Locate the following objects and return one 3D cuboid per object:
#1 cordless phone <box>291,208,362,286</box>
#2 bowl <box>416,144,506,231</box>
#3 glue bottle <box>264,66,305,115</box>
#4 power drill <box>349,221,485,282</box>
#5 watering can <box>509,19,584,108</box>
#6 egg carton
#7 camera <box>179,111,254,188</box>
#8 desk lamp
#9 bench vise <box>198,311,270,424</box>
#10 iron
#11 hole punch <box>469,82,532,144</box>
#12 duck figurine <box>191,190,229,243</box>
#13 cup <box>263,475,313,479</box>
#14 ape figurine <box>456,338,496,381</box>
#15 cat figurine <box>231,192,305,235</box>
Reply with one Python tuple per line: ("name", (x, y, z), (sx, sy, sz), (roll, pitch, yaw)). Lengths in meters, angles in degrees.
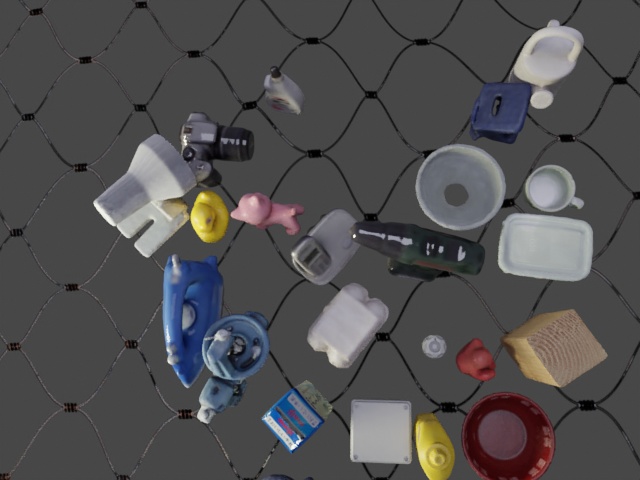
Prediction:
("cordless phone", (0.010, 0.004, 1.052), (0.094, 0.185, 0.147), (38, 86, 11))
("bowl", (0.265, -0.094, 1.100), (0.167, 0.075, 0.167), (-1, 80, 5))
("glue bottle", (-0.076, -0.297, 1.119), (0.078, 0.173, 0.037), (9, 81, 8))
("power drill", (0.169, 0.022, 1.021), (0.229, 0.208, 0.076), (10, 81, 7))
("watering can", (0.424, -0.330, 1.065), (0.101, 0.194, 0.173), (-10, 79, 4))
("egg carton", (0.052, 0.160, 1.079), (0.107, 0.069, 0.150), (37, 85, 11))
("camera", (-0.208, -0.182, 1.148), (0.136, 0.101, 0.143), (6, 81, 7))
("desk lamp", (-0.321, -0.080, 1.084), (0.118, 0.213, 0.203), (43, 87, 11))
("bench vise", (-0.157, 0.225, 1.011), (0.121, 0.220, 0.207), (5, 81, 7))
("iron", (-0.257, 0.150, 1.074), (0.118, 0.141, 0.258), (0, 80, 6))
("hole punch", (0.348, -0.250, 1.111), (0.101, 0.091, 0.109), (14, 82, 8))
("duck figurine", (-0.226, -0.052, 1.135), (0.077, 0.086, 0.104), (-7, 79, 4))
("cup", (-0.059, 0.453, 1.026), (0.118, 0.095, 0.091), (-33, 78, -1))
("ape figurine", (0.287, 0.217, 1.035), (0.076, 0.092, 0.078), (-1, 80, 6))
("cat figurine", (-0.101, -0.057, 1.107), (0.127, 0.118, 0.067), (6, 81, 7))
